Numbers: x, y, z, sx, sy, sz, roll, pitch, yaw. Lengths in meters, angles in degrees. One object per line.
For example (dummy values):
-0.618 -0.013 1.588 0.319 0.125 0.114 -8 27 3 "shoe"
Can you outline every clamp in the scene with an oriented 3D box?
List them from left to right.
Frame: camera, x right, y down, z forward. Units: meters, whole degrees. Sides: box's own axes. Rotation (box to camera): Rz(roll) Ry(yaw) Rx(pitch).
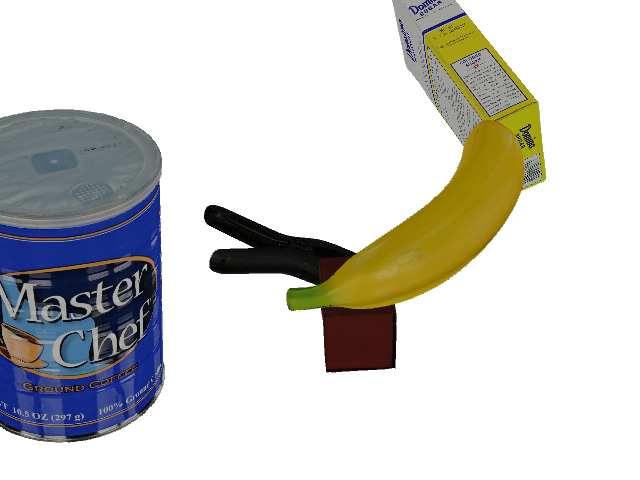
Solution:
-0.031 0.020 1.158 0.210 0.036 0.164 16 18 -6 "clamp"

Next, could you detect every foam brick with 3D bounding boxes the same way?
0.027 0.053 0.783 0.053 0.051 0.078 -3 32 -1 "foam brick"

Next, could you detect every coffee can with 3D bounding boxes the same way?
-0.132 0.018 0.551 0.103 0.140 0.103 3 34 -2 "coffee can"

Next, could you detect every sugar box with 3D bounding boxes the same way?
0.115 -0.125 0.841 0.048 0.176 0.093 -23 -38 -2 "sugar box"

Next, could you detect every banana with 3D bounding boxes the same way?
0.066 -0.017 0.566 0.070 0.037 0.197 19 41 34 "banana"
